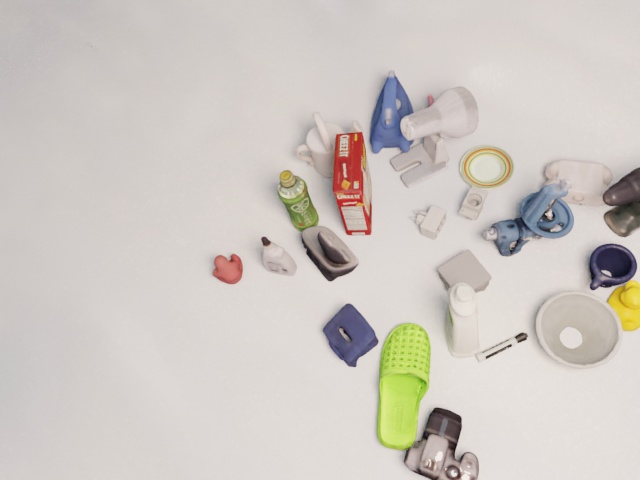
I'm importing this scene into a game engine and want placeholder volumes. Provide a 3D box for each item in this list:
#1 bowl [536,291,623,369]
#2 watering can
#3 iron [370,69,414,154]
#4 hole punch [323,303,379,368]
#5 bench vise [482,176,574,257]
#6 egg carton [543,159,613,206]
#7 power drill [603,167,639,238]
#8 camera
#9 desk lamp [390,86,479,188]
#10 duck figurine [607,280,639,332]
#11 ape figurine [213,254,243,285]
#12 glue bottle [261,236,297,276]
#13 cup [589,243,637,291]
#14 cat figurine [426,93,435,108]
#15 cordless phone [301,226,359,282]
[{"bbox_3d":[0.534,0.195,1.199,0.167,0.075,0.167,-5,63,9],"label":"bowl"},{"bbox_3d":[0.022,-0.255,1.458,0.173,0.194,0.100,-38,63,-8],"label":"watering can"},{"bbox_3d":[0.187,-0.358,1.506,0.118,0.142,0.258,-1,64,11],"label":"iron"},{"bbox_3d":[0.066,0.213,1.276,0.101,0.091,0.108,-37,63,-8],"label":"hole punch"},{"bbox_3d":[0.468,-0.043,1.248,0.207,0.220,0.121,-34,62,-6],"label":"bench vise"},{"bbox_3d":[0.606,-0.132,1.349,0.150,0.069,0.107,8,66,15],"label":"egg carton"},{"bbox_3d":[0.689,-0.093,1.233,0.229,0.209,0.075,-30,62,-4],"label":"power drill"},{"bbox_3d":[0.251,0.411,1.134,0.143,0.101,0.137,16,68,18],"label":"camera"},{"bbox_3d":[0.275,-0.253,1.395,0.203,0.214,0.117,-29,62,-3],"label":"desk lamp"},{"bbox_3d":[0.650,0.134,1.199,0.077,0.086,0.104,9,66,16],"label":"duck figurine"},{"bbox_3d":[-0.232,0.066,1.409,0.078,0.092,0.076,-25,62,-1],"label":"ape figurine"},{"bbox_3d":[-0.108,0.034,1.354,0.078,0.173,0.037,10,67,17],"label":"glue bottle"},{"bbox_3d":[0.612,0.075,1.230,0.091,0.095,0.118,39,77,25],"label":"cup"},{"bbox_3d":[0.311,-0.323,1.477,0.067,0.118,0.127,-25,62,-1],"label":"cat figurine"},{"bbox_3d":[0.012,0.005,1.337,0.094,0.185,0.147,-40,63,-9],"label":"cordless phone"}]
